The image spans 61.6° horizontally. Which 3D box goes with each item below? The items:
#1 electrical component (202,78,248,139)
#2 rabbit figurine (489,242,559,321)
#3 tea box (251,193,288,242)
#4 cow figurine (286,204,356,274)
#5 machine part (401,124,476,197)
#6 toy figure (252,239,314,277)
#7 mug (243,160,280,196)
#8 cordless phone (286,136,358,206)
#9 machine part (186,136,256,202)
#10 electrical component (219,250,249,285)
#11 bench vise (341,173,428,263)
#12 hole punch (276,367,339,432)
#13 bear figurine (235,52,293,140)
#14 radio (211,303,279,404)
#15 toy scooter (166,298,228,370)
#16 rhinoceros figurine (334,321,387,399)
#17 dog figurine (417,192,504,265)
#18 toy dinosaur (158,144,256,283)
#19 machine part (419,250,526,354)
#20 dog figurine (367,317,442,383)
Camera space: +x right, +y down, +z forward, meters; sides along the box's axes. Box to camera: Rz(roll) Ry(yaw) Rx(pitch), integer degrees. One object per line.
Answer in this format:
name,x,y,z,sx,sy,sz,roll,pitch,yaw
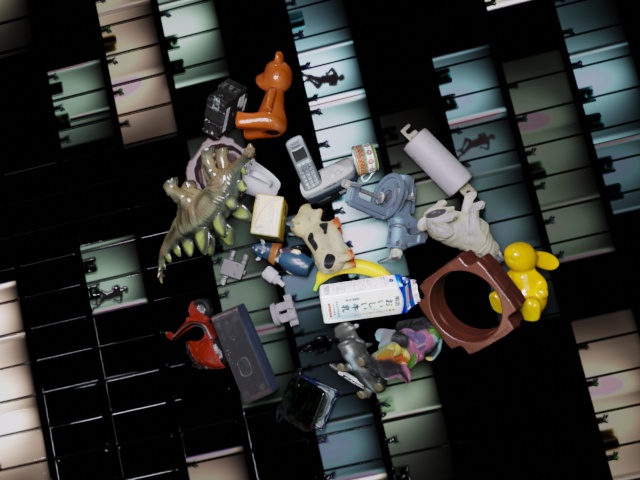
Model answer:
electrical component,-0.233,-0.330,1.338,0.058,0.134,0.114,29,131,3
rabbit figurine,0.481,0.079,1.247,0.162,0.122,0.173,-28,111,-25
tea box,-0.119,-0.050,1.289,0.068,0.169,0.098,8,88,1
cow figurine,-0.003,-0.004,1.313,0.127,0.085,0.195,-21,64,-7
machine part,0.289,-0.189,1.320,0.079,0.079,0.243,-44,85,0
toy figure,-0.093,0.044,1.338,0.155,0.057,0.064,23,84,9
mug,-0.146,-0.143,1.292,0.107,0.110,0.081,26,74,-29
cordless phone,0.003,-0.190,1.335,0.147,0.088,0.184,-26,78,10
machine part,-0.246,-0.172,1.365,0.179,0.056,0.179,0,85,3
electrical component,-0.218,0.074,1.361,0.063,0.021,0.094,19,87,5
bench vise,0.147,-0.072,1.277,0.240,0.129,0.223,21,78,-29
hole punch,-0.028,0.392,1.301,0.116,0.092,0.142,21,90,35
bear figurine,-0.135,-0.359,1.342,0.132,0.120,0.195,-1,84,7
radio,-0.179,0.270,1.288,0.073,0.131,0.229,-25,85,0
toy scooter,-0.304,0.246,1.328,0.135,0.075,0.184,-26,81,2
rhinoceros figurine,0.098,0.282,1.280,0.073,0.112,0.190,-35,86,31
dog figurine,0.335,0.004,1.277,0.172,0.121,0.190,-14,112,17
toy dinosaur,-0.281,-0.063,1.260,0.471,0.105,0.198,-38,77,35
machine part,0.346,0.139,1.231,0.201,0.087,0.201,-44,76,36
dog figurine,0.199,0.253,1.222,0.192,0.219,0.108,-18,88,3
